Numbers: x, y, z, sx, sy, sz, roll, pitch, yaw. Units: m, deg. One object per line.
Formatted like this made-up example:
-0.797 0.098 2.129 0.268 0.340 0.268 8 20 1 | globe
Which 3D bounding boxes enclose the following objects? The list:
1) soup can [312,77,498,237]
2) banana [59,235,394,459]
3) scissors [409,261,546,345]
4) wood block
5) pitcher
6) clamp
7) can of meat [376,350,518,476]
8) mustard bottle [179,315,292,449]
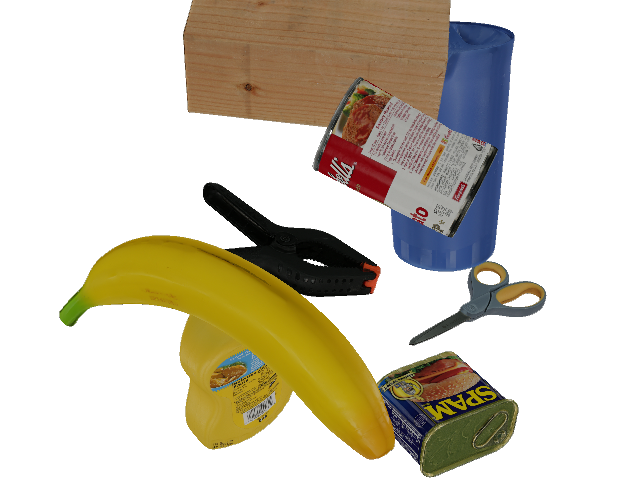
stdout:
0.055 -0.054 0.695 0.102 0.068 0.068 27 2 5 | soup can
-0.044 0.042 0.540 0.198 0.070 0.037 21 25 22 | banana
0.155 0.064 1.153 0.201 0.016 0.096 -9 40 -29 | scissors
-0.002 -0.155 0.878 0.206 0.090 0.091 6 -39 2 | wood block
0.132 -0.101 1.099 0.149 0.243 0.145 -11 25 -18 | pitcher
-0.046 0.016 1.068 0.210 0.036 0.164 20 34 6 | clamp
0.106 0.148 0.933 0.101 0.057 0.084 -15 36 -28 | can of meat
-0.063 0.082 0.823 0.096 0.192 0.058 -32 59 -25 | mustard bottle
